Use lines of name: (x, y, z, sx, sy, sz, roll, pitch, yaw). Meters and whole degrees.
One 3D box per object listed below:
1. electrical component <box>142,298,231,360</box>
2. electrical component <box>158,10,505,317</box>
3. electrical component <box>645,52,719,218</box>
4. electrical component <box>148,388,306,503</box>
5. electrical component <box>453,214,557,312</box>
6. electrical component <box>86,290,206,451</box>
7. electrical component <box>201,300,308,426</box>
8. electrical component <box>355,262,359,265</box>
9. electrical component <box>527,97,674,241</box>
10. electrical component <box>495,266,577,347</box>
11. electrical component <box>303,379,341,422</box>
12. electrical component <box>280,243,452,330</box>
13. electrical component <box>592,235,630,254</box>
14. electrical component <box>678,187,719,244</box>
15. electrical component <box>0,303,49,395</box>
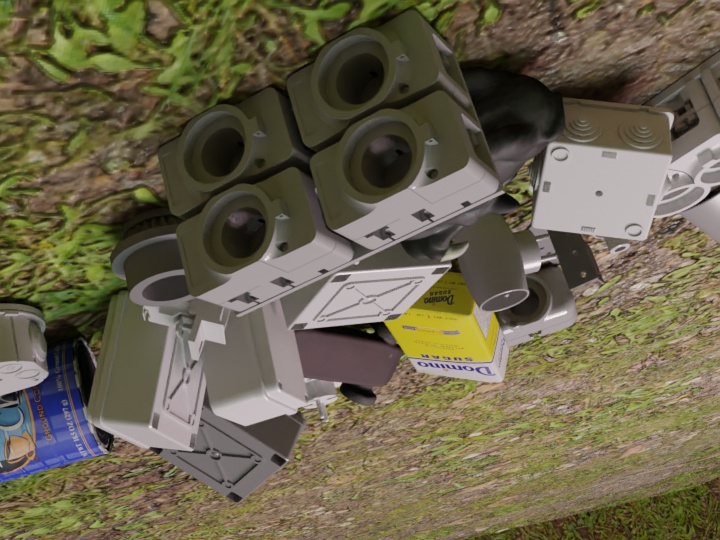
electrical component: (-0.126, 0.021, 0.807, 0.064, 0.081, 0.042, 13, 155, 2)
electrical component: (-0.024, -0.061, 0.635, 0.186, 0.105, 0.060, -25, 157, 20)
electrical component: (0.264, -0.102, 0.801, 0.089, 0.061, 0.150, 4, 151, -41)
electrical component: (-0.124, 0.150, 0.993, 0.109, 0.056, 0.108, 34, 134, -11)
electrical component: (0.126, -0.012, 0.901, 0.079, 0.077, 0.043, -13, 158, -11)
electrical component: (-0.166, 0.084, 0.872, 0.056, 0.108, 0.108, 4, 162, 12)
electrical component: (-0.089, 0.063, 0.881, 0.057, 0.113, 0.078, -18, 159, 12)
electrical component: (-0.021, -0.036, 0.736, 0.066, 0.076, 0.047, -14, 159, -7)
electrical component: (0.168, -0.069, 0.758, 0.100, 0.048, 0.099, 7, 138, 4)
electrical component: (0.166, 0.037, 1.081, 0.095, 0.053, 0.059, -20, 158, 8)
electrical component: (-0.045, 0.116, 1.091, 0.047, 0.076, 0.065, -19, 158, 6)
electrical component: (0.000, 0.000, 0.868, 0.109, 0.056, 0.108, -4, 155, -28)
electrical component: (0.207, -0.045, 0.900, 0.048, 0.062, 0.048, -14, 158, -6)
electrical component: (0.313, -0.069, 0.887, 0.064, 0.099, 0.099, 39, 133, -16)
electrical component: (-0.280, 0.061, 0.822, 0.080, 0.051, 0.080, -14, 158, -6)
